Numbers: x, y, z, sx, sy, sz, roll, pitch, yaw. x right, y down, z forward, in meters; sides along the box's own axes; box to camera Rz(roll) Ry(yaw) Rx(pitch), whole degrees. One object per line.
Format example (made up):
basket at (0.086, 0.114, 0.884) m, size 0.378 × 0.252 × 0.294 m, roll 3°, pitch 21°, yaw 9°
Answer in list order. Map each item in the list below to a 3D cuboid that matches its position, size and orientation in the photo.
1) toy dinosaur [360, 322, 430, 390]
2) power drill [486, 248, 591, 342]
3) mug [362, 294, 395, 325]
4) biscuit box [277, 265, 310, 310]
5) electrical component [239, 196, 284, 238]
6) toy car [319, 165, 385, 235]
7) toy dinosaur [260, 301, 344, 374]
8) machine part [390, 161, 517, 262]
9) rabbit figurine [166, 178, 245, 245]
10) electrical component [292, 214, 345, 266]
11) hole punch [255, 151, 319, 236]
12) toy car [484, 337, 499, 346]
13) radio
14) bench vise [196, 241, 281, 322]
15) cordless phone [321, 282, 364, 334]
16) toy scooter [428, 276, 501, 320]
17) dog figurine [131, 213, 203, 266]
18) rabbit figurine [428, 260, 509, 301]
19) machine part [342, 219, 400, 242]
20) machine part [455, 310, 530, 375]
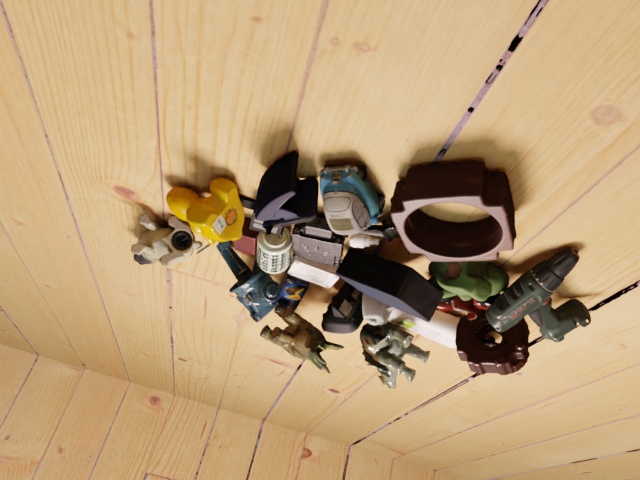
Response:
toy dinosaur at (0.169, 0.278, 1.433) m, size 0.192 × 0.131 × 0.404 m, roll 19°, pitch 157°, yaw 33°
power drill at (0.480, 0.128, 1.118) m, size 0.207 × 0.086 × 0.232 m, roll 26°, pitch 122°, yaw -37°
mug at (0.152, 0.150, 1.300) m, size 0.110 × 0.107 × 0.080 m, roll -2°, pitch 146°, yaw 30°
biscuit box at (-0.072, 0.127, 1.404) m, size 0.063 × 0.059 × 0.202 m, roll 18°, pitch 149°, yaw -6°
electrical component at (-0.127, -0.055, 1.151) m, size 0.119 × 0.048 × 0.074 m, roll 18°, pitch 148°, yaw -8°
toy car at (0.054, -0.064, 1.006) m, size 0.109 × 0.103 × 0.161 m, roll -1°, pitch 147°, yaw 23°
toy dinosaur at (-0.051, 0.257, 1.384) m, size 0.198 × 0.105 × 0.471 m, roll 38°, pitch 171°, yaw -7°
machine part at (0.242, -0.047, 0.967) m, size 0.202 × 0.087 × 0.200 m, roll -4°, pitch 144°, yaw 26°
rabbit figurine at (-0.247, -0.066, 1.153) m, size 0.173 × 0.122 × 0.162 m, roll 17°, pitch 161°, yaw 24°
electrical component at (-0.002, -0.004, 1.170) m, size 0.115 × 0.058 × 0.134 m, roll 10°, pitch 149°, yaw 5°
hole punch at (-0.071, -0.090, 0.997) m, size 0.116 × 0.142 × 0.092 m, roll -14°, pitch 142°, yaw 18°
toy car at (0.427, 0.276, 1.377) m, size 0.074 × 0.056 × 0.201 m, roll 7°, pitch 174°, yaw 2°
radio at (0.148, 0.095, 1.159) m, size 0.131 × 0.073 × 0.230 m, roll 35°, pitch 172°, yaw -31°
bench vise at (-0.187, 0.086, 1.329) m, size 0.240 × 0.129 × 0.224 m, roll 55°, pitch 165°, yaw -9°
cordless phone at (0.040, 0.202, 1.376) m, size 0.089 × 0.146 × 0.184 m, roll 39°, pitch 132°, yaw -3°
toy scooter at (0.323, 0.139, 1.240) m, size 0.184 × 0.075 × 0.135 m, roll 10°, pitch 161°, yaw 14°
dog figurine at (-0.384, 0.018, 1.352) m, size 0.172 × 0.121 × 0.190 m, roll 22°, pitch 162°, yaw -5°
rabbit figurine at (0.317, 0.083, 1.119) m, size 0.170 × 0.121 × 0.159 m, roll 20°, pitch 155°, yaw -38°
machine part at (0.108, -0.021, 1.096) m, size 0.139 × 0.039 × 0.084 m, roll 4°, pitch 173°, yaw 20°
machine part at (0.404, 0.230, 1.263) m, size 0.180 × 0.179 × 0.056 m, roll -5°, pitch 140°, yaw 30°
